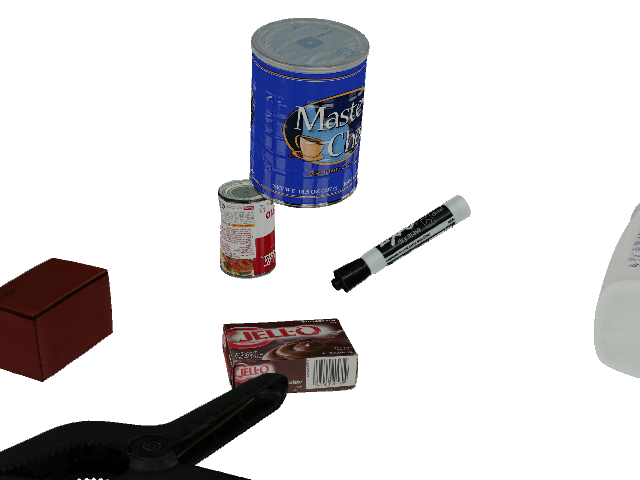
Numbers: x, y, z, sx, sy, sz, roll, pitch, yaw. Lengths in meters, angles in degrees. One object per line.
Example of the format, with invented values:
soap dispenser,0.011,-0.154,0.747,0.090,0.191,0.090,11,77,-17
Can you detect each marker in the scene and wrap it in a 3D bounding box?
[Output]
marker,0.060,0.003,0.807,0.121,0.020,0.020,-31,8,-13

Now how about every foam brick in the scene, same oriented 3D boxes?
foam brick,-0.191,0.053,0.748,0.053,0.051,0.078,12,28,27

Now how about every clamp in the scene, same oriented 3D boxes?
clamp,-0.089,0.122,0.586,0.209,0.036,0.165,-1,21,-12

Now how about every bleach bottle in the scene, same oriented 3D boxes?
bleach bottle,0.252,0.016,0.720,0.103,0.068,0.250,9,22,21

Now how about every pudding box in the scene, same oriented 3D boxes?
pudding box,-0.030,0.104,0.968,0.113,0.039,0.090,0,18,-11

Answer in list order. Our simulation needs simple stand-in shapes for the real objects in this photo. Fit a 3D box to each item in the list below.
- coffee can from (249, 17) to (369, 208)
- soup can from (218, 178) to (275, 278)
coffee can,-0.012,-0.115,0.960,0.103,0.140,0.103,2,35,-2
soup can,-0.088,-0.015,1.278,0.068,0.102,0.068,0,26,0
